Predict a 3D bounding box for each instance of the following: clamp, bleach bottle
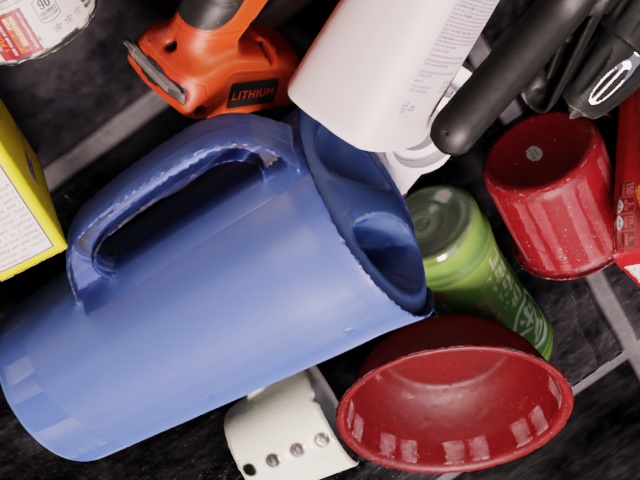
[{"bbox_3d":[0.149,-0.140,0.595,0.210,0.036,0.164,-56,166,23],"label":"clamp"},{"bbox_3d":[0.080,-0.164,0.531,0.251,0.068,0.102,-58,166,21],"label":"bleach bottle"}]

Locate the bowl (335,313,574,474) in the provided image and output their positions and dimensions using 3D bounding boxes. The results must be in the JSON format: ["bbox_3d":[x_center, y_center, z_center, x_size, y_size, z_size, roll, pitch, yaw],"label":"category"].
[{"bbox_3d":[0.090,0.100,0.741,0.162,0.055,0.162,-1,139,-1],"label":"bowl"}]

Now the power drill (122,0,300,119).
[{"bbox_3d":[-0.008,-0.154,0.541,0.184,0.057,0.188,-16,144,-51],"label":"power drill"}]

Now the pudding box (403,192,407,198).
[{"bbox_3d":[-0.005,0.001,0.704,0.089,0.039,0.114,4,125,-30],"label":"pudding box"}]

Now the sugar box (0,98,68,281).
[{"bbox_3d":[-0.186,-0.072,0.519,0.048,0.093,0.176,-25,134,-7],"label":"sugar box"}]

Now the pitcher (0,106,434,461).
[{"bbox_3d":[-0.072,0.029,0.608,0.243,0.144,0.149,-29,94,20],"label":"pitcher"}]

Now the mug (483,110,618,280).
[{"bbox_3d":[0.169,-0.042,0.728,0.117,0.093,0.081,-48,131,-15],"label":"mug"}]

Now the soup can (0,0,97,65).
[{"bbox_3d":[-0.155,-0.141,0.495,0.068,0.068,0.102,-27,134,-4],"label":"soup can"}]

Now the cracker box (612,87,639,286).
[{"bbox_3d":[0.288,-0.065,0.643,0.214,0.164,0.072,-12,148,41],"label":"cracker box"}]
